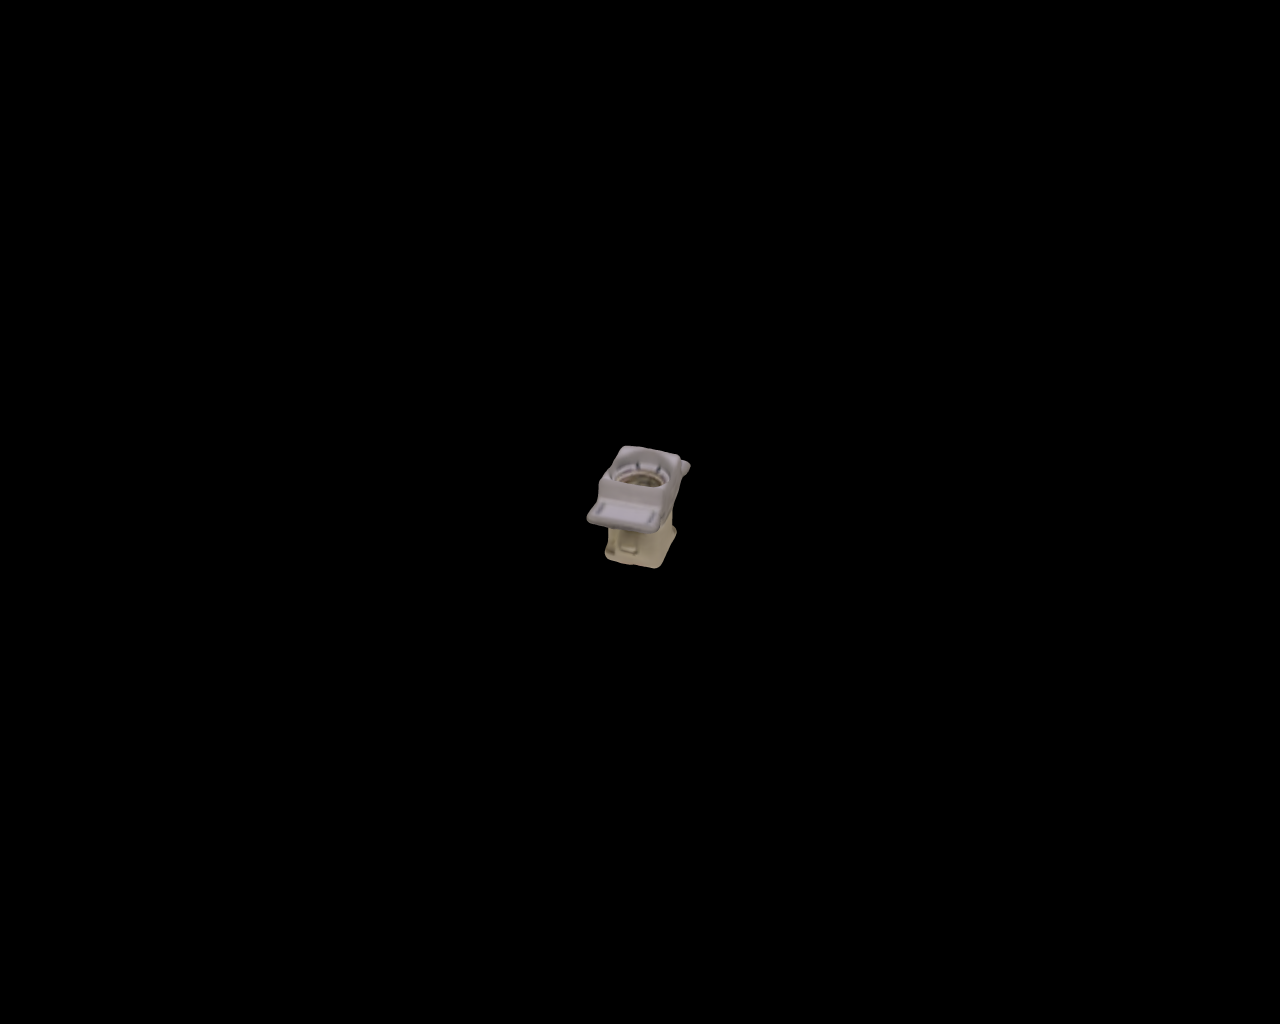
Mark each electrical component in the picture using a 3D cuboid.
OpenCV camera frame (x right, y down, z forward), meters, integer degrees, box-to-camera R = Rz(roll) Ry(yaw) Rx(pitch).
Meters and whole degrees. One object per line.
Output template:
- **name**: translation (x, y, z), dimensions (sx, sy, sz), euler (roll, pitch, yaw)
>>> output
- **electrical component**: translation (0.001, -0.003, 0.650), dimensions (0.042, 0.063, 0.081), euler (10, 35, 15)
